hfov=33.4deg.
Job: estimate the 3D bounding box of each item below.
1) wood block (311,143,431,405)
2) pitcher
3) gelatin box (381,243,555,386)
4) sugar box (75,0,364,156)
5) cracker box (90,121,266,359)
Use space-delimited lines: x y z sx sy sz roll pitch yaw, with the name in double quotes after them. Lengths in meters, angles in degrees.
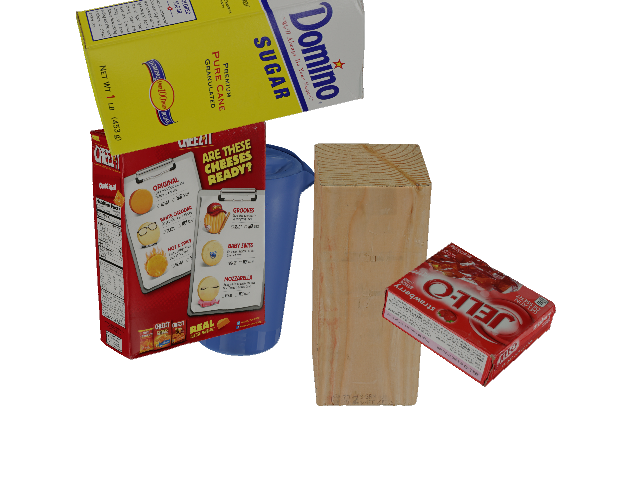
0.039 0.030 0.904 0.090 0.206 0.091 0 27 -2 "wood block"
-0.104 0.010 1.276 0.149 0.243 0.144 21 27 31 "pitcher"
0.097 0.046 0.704 0.089 0.030 0.073 33 46 29 "gelatin box"
-0.060 -0.117 0.688 0.176 0.048 0.093 -13 -40 -8 "sugar box"
-0.136 -0.008 1.045 0.163 0.214 0.072 -12 20 -38 "cracker box"
